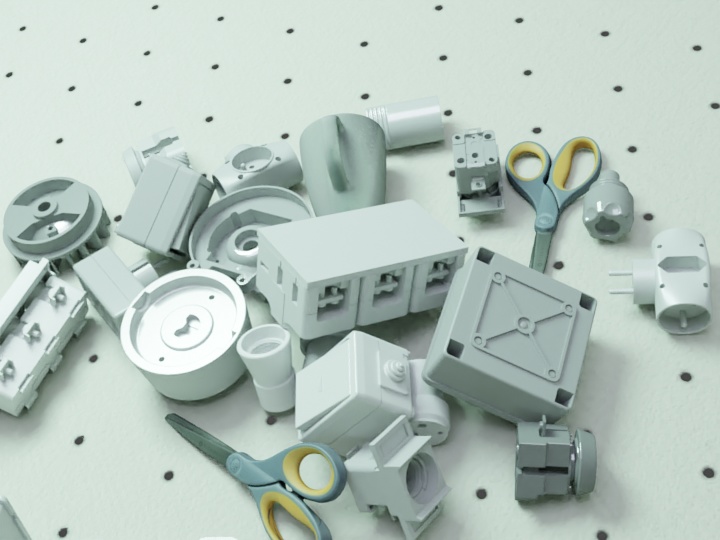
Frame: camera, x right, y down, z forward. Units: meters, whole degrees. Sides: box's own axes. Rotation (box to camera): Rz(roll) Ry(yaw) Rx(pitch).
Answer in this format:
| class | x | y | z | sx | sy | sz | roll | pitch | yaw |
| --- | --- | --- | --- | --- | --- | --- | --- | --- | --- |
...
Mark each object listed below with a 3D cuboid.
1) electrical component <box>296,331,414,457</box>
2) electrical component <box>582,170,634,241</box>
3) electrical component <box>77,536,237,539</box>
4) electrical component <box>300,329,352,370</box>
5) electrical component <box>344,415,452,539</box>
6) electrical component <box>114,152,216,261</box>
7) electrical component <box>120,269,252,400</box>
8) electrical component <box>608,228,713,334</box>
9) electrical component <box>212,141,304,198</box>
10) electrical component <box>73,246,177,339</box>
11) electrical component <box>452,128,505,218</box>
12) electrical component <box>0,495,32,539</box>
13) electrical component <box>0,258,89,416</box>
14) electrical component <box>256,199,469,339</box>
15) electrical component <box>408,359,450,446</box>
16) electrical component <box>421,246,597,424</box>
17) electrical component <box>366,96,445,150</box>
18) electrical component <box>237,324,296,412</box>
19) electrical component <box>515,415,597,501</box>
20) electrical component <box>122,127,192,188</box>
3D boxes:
| class | x | y | z | sx | sy | sz | roll | pitch | yaw |
| --- | --- | --- | --- | --- | --- | --- | --- | --- | --- |
| electrical component | -0.004 | 0.092 | 0.823 | 0.096 | 0.061 | 0.061 | -42 | 36 | 38 |
| electrical component | 0.216 | -0.059 | 0.934 | 0.043 | 0.043 | 0.062 | 1 | 50 | 14 |
| electrical component | -0.146 | 0.251 | 0.760 | 0.186 | 0.060 | 0.105 | -4 | 51 | 11 |
| electrical component | -0.028 | 0.068 | 0.888 | 0.045 | 0.045 | 0.055 | -9 | 50 | 7 |
| electrical component | 0.025 | 0.152 | 0.791 | 0.064 | 0.081 | 0.042 | -9 | 18 | 41 |
| electrical component | -0.171 | -0.061 | 0.988 | 0.061 | 0.062 | 0.096 | 23 | 88 | 8 |
| electrical component | -0.141 | 0.059 | 0.912 | 0.108 | 0.060 | 0.108 | -7 | 51 | 8 |
| electrical component | 0.242 | 0.009 | 0.872 | 0.079 | 0.043 | 0.077 | -2 | 52 | 13 |
| electrical component | -0.106 | -0.097 | 1.040 | 0.077 | 0.044 | 0.079 | -28 | 41 | -15 |
| electrical component | -0.202 | 0.015 | 0.971 | 0.076 | 0.047 | 0.083 | -33 | 52 | -19 |
| electrical component | 0.107 | -0.090 | 0.971 | 0.042 | 0.063 | 0.081 | -6 | 51 | 7 |
| electrical component | -0.294 | 0.217 | 0.799 | 0.100 | 0.099 | 0.048 | -8 | 38 | 7 |
| electrical component | -0.294 | 0.061 | 0.944 | 0.063 | 0.078 | 0.121 | 25 | 59 | 4 |
| electrical component | 0.000 | 0.000 | 0.888 | 0.150 | 0.061 | 0.089 | -13 | 36 | -28 |
| electrical component | 0.047 | 0.104 | 0.842 | 0.045 | 0.045 | 0.055 | -7 | 51 | 8 |
| electrical component | 0.116 | 0.054 | 0.832 | 0.109 | 0.056 | 0.108 | 24 | 57 | -4 |
| electrical component | 0.039 | -0.140 | 1.040 | 0.081 | 0.043 | 0.043 | -9 | 51 | 6 |
| electrical component | -0.071 | 0.082 | 0.873 | 0.044 | 0.065 | 0.044 | -9 | 32 | 6 |
| electrical component | 0.143 | 0.139 | 0.786 | 0.055 | 0.066 | 0.048 | 2 | 17 | 6 |
| electrical component | -0.198 | -0.101 | 1.056 | 0.057 | 0.058 | 0.078 | -22 | 50 | -8 |
